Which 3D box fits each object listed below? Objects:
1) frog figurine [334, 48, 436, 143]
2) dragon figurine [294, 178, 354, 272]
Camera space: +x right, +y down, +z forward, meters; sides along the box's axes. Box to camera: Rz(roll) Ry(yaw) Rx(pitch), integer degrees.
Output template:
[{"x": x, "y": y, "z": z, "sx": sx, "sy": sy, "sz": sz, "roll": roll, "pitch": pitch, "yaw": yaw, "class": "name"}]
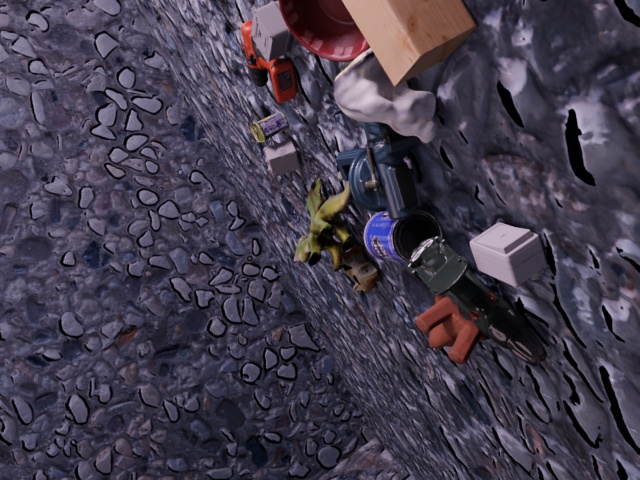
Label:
[{"x": 0.102, "y": -0.202, "z": 0.765, "sx": 0.158, "sy": 0.121, "sz": 0.139, "roll": 53, "pitch": -159, "yaw": -9, "class": "frog figurine"}, {"x": 0.004, "y": -0.070, "z": 1.385, "sx": 0.248, "sy": 0.122, "sz": 0.401, "roll": -115, "pitch": 35, "yaw": -43, "class": "dragon figurine"}]
